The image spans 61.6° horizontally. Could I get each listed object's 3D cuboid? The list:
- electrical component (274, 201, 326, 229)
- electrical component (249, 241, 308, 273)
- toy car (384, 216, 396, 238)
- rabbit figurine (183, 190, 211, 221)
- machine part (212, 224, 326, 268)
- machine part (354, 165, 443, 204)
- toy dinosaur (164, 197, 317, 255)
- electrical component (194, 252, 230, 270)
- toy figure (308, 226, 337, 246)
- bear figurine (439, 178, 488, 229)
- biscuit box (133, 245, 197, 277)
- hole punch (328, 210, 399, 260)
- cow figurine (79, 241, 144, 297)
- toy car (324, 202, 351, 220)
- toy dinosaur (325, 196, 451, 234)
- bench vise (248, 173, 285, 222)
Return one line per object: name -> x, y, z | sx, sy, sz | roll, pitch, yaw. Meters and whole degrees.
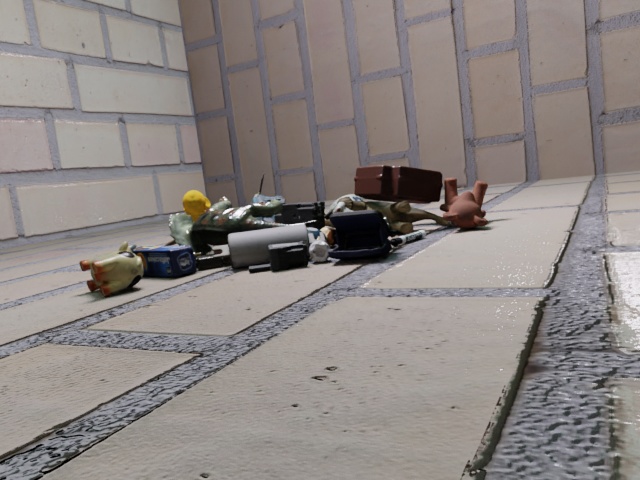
electrical component -> -0.052, -0.038, 1.363 | 0.134, 0.114, 0.058 | -3, 3, 31
electrical component -> -0.085, 0.034, 1.081 | 0.119, 0.047, 0.075 | -6, 6, -3
toy car -> 0.125, -0.013, 1.232 | 0.089, 0.053, 0.202 | -27, 3, 7
rabbit figurine -> -0.362, -0.074, 1.603 | 0.122, 0.173, 0.162 | -8, 32, -3
machine part -> -0.109, 0.014, 1.151 | 0.243, 0.079, 0.079 | -7, 7, -7
machine part -> 0.209, -0.145, 1.440 | 0.201, 0.087, 0.201 | 5, 2, -28
toy dinosaur -> -0.216, -0.026, 1.269 | 0.405, 0.131, 0.192 | -5, 19, 42
electrical component -> -0.247, 0.039, 1.202 | 0.102, 0.045, 0.078 | -8, 8, -13
toy figure -> -0.001, -0.002, 1.267 | 0.064, 0.057, 0.154 | 32, 28, 34
bear figurine -> 0.365, -0.094, 1.358 | 0.120, 0.131, 0.196 | 8, 4, 13
biscuit box -> -0.359, 0.046, 1.188 | 0.203, 0.062, 0.059 | -2, 9, 40
hole punch -> 0.081, 0.005, 1.071 | 0.142, 0.092, 0.115 | -7, -24, 19
cow figurine -> -0.411, 0.055, 1.089 | 0.127, 0.085, 0.195 | -19, 10, -33
toy car -> 0.054, -0.046, 1.220 | 0.056, 0.073, 0.202 | -42, 2, -1
toy dinosaur -> 0.112, -0.058, 1.448 | 0.472, 0.105, 0.198 | 4, 2, 15
bench vise -> -0.209, -0.069, 1.548 | 0.241, 0.128, 0.224 | -7, 48, -17
